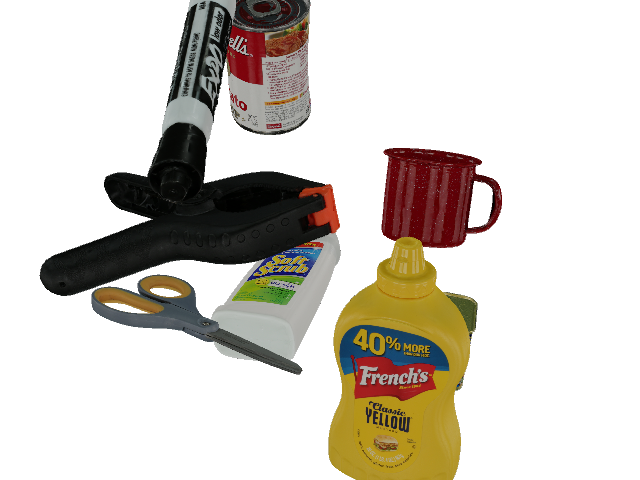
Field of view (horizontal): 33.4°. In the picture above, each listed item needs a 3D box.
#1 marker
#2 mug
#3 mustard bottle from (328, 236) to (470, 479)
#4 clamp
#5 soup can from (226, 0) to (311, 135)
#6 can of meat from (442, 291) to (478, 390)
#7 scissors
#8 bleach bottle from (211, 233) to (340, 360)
[{"bbox_3d":[-0.046,-0.057,0.395,0.020,0.020,0.121,0,43,3],"label":"marker"},{"bbox_3d":[0.113,-0.039,1.008,0.117,0.081,0.093,9,12,16],"label":"mug"},{"bbox_3d":[0.057,0.087,0.761,0.096,0.192,0.058,11,27,18],"label":"mustard bottle"},{"bbox_3d":[-0.078,-0.006,0.626,0.172,0.039,0.120,-2,37,24],"label":"clamp"},{"bbox_3d":[-0.041,-0.143,0.846,0.068,0.102,0.068,-1,44,0],"label":"soup can"},{"bbox_3d":[0.155,0.123,1.301,0.057,0.084,0.102,10,23,6],"label":"can of meat"},{"bbox_3d":[-0.092,0.064,0.882,0.202,0.016,0.096,13,23,17],"label":"scissors"},{"bbox_3d":[-0.041,0.044,1.274,0.103,0.068,0.250,5,32,15],"label":"bleach bottle"}]
